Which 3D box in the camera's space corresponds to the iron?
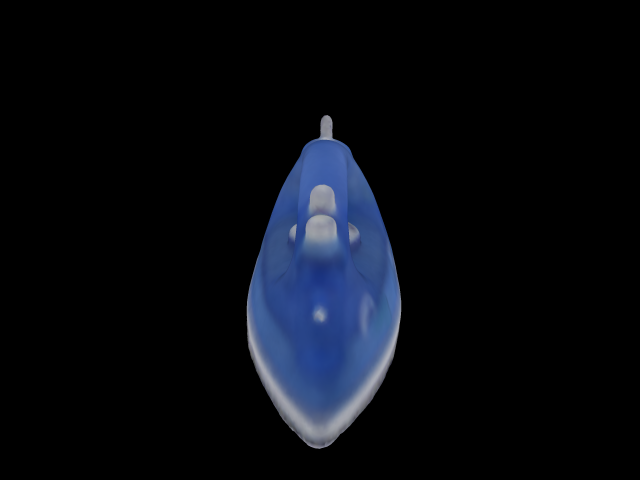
[{"bbox_3d":[0.004,0.001,0.400,0.118,0.141,0.258,0,21,0],"label":"iron"}]
